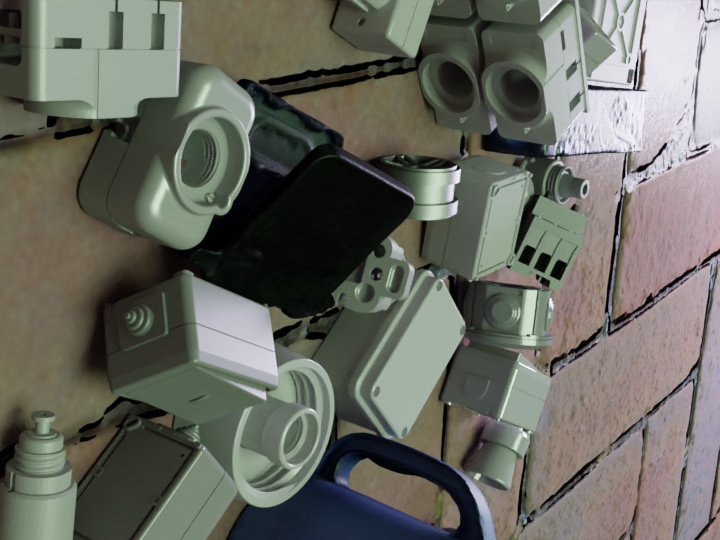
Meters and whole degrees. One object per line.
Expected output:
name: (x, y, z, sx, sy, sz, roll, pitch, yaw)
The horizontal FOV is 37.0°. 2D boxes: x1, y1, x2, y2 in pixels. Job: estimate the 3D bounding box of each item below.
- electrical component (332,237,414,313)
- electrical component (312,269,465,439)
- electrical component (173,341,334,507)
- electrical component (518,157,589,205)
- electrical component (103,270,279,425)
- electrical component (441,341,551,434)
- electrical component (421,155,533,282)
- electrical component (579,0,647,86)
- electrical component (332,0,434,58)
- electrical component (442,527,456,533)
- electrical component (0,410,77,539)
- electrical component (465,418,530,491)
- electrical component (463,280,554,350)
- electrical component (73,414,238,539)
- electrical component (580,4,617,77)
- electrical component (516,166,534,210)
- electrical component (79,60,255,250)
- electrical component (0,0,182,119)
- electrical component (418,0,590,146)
electrical component: (0.000, 0.000, 0.735, 0.057, 0.078, 0.058, 17, 88, -76)
electrical component: (0.023, 0.059, 0.798, 0.113, 0.057, 0.078, -58, 142, -23)
electrical component: (-0.061, 0.100, 0.695, 0.108, 0.060, 0.108, -25, 122, -48)
electrical component: (0.171, -0.076, 0.949, 0.048, 0.062, 0.048, -25, 122, -48)
electrical component: (-0.098, 0.045, 0.602, 0.096, 0.062, 0.061, 28, 46, -55)
electrical component: (0.126, 0.104, 0.955, 0.096, 0.062, 0.061, 28, 80, -55)
electrical component: (0.088, -0.038, 0.855, 0.062, 0.061, 0.096, -21, 127, -49)
electrical component: (0.204, -0.220, 0.946, 0.109, 0.056, 0.108, -8, 109, -53)
electrical component: (0.009, -0.183, 0.695, 0.077, 0.047, 0.065, 23, 85, -56)
electrical component: (0.087, 0.267, 0.974, 0.079, 0.043, 0.077, -61, 131, -64)
electrical component: (-0.169, 0.113, 0.565, 0.040, 0.040, 0.078, -7, 108, -53)
electrical component: (0.129, 0.171, 1.002, 0.055, 0.045, 0.045, -63, 144, -17)
electrical component: (0.126, 0.038, 0.916, 0.080, 0.080, 0.051, 2, 96, -55)
electrical component: (-0.118, 0.134, 0.625, 0.096, 0.062, 0.061, -56, 141, -26)
electrical component: (0.150, -0.188, 0.876, 0.076, 0.083, 0.047, -42, 153, 22)
electrical component: (0.117, -0.064, 0.900, 0.046, 0.040, 0.040, -20, 118, -44)
electrical component: (-0.100, -0.063, 0.579, 0.054, 0.059, 0.095, 35, 74, -54)
electrical component: (-0.135, -0.105, 0.521, 0.089, 0.050, 0.055, -14, 113, -51)
electrical component: (0.093, -0.184, 0.761, 0.060, 0.105, 0.186, -47, 137, -34)
